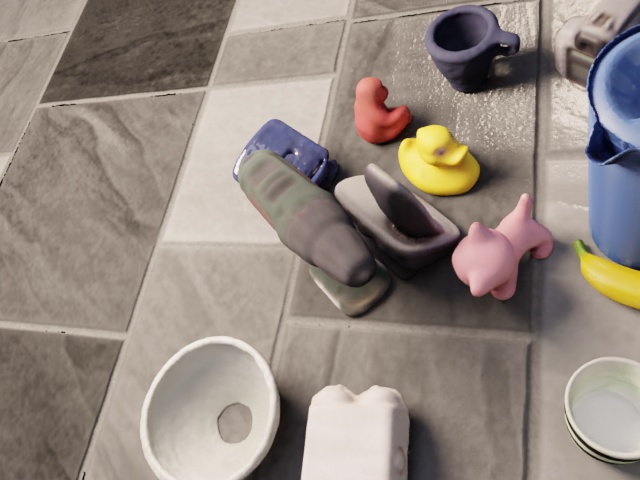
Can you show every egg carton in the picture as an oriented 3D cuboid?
[{"bbox_3d":[0.036,0.222,0.575,0.107,0.070,0.150,-5,62,20],"label":"egg carton"}]

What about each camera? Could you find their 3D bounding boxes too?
[{"bbox_3d":[0.371,-0.246,0.670,0.137,0.101,0.142,-47,57,-6],"label":"camera"}]

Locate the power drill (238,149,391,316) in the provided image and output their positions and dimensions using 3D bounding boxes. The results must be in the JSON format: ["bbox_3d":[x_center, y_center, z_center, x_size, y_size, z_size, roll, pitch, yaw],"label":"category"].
[{"bbox_3d":[0.006,0.002,0.620,0.075,0.209,0.229,-43,57,-4],"label":"power drill"}]

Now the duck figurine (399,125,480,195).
[{"bbox_3d":[0.140,-0.107,0.698,0.104,0.086,0.077,27,76,31],"label":"duck figurine"}]

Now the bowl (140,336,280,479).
[{"bbox_3d":[-0.111,0.198,0.643,0.167,0.075,0.167,-9,61,17],"label":"bowl"}]

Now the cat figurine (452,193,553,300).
[{"bbox_3d":[0.185,0.008,0.600,0.067,0.118,0.128,35,80,32],"label":"cat figurine"}]

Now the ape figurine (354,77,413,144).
[{"bbox_3d":[0.075,-0.177,0.757,0.076,0.092,0.077,-36,56,1],"label":"ape figurine"}]

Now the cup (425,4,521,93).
[{"bbox_3d":[0.200,-0.236,0.736,0.117,0.095,0.092,15,70,28],"label":"cup"}]

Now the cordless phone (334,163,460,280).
[{"bbox_3d":[0.071,-0.048,0.634,0.094,0.185,0.147,-47,57,-6],"label":"cordless phone"}]

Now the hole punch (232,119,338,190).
[{"bbox_3d":[-0.044,-0.094,0.761,0.100,0.091,0.109,25,75,31],"label":"hole punch"}]
